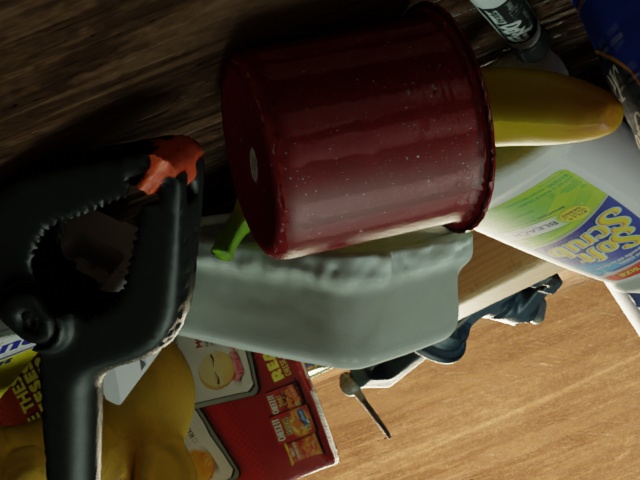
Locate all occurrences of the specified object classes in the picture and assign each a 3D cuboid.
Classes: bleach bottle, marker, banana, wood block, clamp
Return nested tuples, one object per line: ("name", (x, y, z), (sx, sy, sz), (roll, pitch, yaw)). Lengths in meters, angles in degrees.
("bleach bottle", (0.167, -0.020, 0.611), (0.250, 0.068, 0.103), (22, 144, -39))
("marker", (0.081, -0.096, 0.453), (0.020, 0.020, 0.121), (-25, 169, 17))
("banana", (0.039, -0.044, 0.496), (0.198, 0.069, 0.037), (-20, 145, 21))
("wood block", (0.129, -0.007, 0.793), (0.090, 0.091, 0.207), (-11, 166, -39))
("clamp", (-0.125, 0.025, 0.459), (0.210, 0.164, 0.036), (-53, 180, 30))

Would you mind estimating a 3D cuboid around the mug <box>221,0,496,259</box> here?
("mug", (0.007, -0.043, 0.423), (0.081, 0.093, 0.117), (-13, -156, -15))

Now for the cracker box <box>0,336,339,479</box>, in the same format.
("cracker box", (-0.113, 0.121, 0.764), (0.213, 0.164, 0.072), (-22, 167, 1))

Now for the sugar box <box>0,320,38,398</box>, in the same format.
("sugar box", (-0.215, 0.066, 0.614), (0.093, 0.048, 0.176), (-16, 169, -32))

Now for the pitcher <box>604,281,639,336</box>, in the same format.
("pitcher", (0.302, 0.030, 0.894), (0.149, 0.243, 0.145), (-26, 167, -9))

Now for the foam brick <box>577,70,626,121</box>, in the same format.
("foam brick", (0.175, -0.071, 0.665), (0.078, 0.053, 0.051), (-10, 165, -48))

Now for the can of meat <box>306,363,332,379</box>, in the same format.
("can of meat", (-0.036, 0.091, 0.978), (0.057, 0.084, 0.102), (-11, 165, -44))

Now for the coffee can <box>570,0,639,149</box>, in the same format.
("coffee can", (0.179, -0.068, 0.448), (0.102, 0.140, 0.103), (-20, 169, -4))
